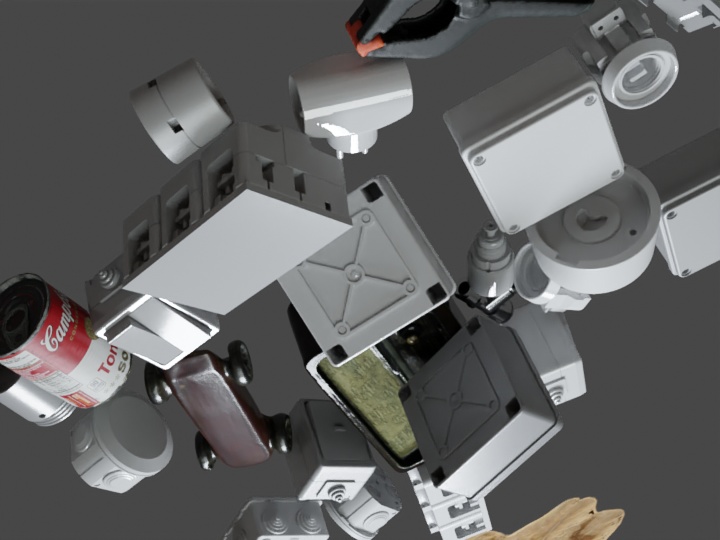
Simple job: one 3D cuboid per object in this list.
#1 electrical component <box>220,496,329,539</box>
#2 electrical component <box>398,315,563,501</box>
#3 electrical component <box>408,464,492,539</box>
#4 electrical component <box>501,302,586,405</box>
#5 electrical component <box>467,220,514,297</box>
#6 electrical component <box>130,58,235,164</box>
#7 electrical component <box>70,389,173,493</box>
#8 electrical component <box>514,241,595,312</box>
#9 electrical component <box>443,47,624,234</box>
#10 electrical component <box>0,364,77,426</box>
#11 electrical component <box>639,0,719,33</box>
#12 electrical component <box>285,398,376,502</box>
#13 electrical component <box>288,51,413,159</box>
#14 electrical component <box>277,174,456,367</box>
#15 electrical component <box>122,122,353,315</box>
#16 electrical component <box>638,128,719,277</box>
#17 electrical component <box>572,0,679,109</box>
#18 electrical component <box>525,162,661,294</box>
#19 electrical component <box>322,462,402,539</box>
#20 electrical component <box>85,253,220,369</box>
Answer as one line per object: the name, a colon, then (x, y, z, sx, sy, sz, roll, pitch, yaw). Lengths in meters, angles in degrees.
electrical component: (-0.091, 0.287, 1.151, 0.100, 0.048, 0.099, 8, 132, -31)
electrical component: (0.097, 0.113, 0.885, 0.056, 0.108, 0.108, 23, 121, -37)
electrical component: (0.083, 0.211, 1.113, 0.062, 0.089, 0.150, -21, 140, -2)
electrical component: (0.176, 0.083, 1.007, 0.061, 0.096, 0.061, -22, 140, 0)
electrical component: (0.112, -0.011, 0.917, 0.040, 0.040, 0.078, -16, 140, -7)
electrical component: (-0.114, -0.105, 0.700, 0.047, 0.055, 0.055, -31, 140, 5)
electrical component: (-0.205, 0.147, 0.919, 0.051, 0.080, 0.080, -38, 138, 27)
electrical component: (0.173, 0.002, 0.948, 0.057, 0.058, 0.078, 5, 133, -33)
electrical component: (0.134, -0.096, 0.820, 0.109, 0.056, 0.108, -28, 140, 7)
electrical component: (-0.261, 0.098, 0.866, 0.043, 0.043, 0.081, -29, 140, 7)
electrical component: (0.215, -0.210, 0.720, 0.121, 0.078, 0.063, 22, 153, -40)
electrical component: (-0.028, 0.172, 1.013, 0.062, 0.096, 0.061, 7, 132, -31)
electrical component: (-0.006, -0.109, 0.752, 0.077, 0.043, 0.079, -14, 140, -10)
electrical component: (0.000, 0.000, 0.822, 0.109, 0.108, 0.056, -32, -179, 12)
electrical component: (-0.089, -0.035, 0.750, 0.089, 0.061, 0.150, 18, 143, -38)
electrical component: (0.306, -0.062, 0.937, 0.109, 0.056, 0.108, -27, 140, 6)
electrical component: (0.195, -0.155, 0.782, 0.058, 0.057, 0.078, -33, 139, 12)
electrical component: (0.191, -0.032, 0.883, 0.108, 0.108, 0.060, -23, 146, 1)
electrical component: (0.000, 0.234, 1.110, 0.051, 0.080, 0.080, -42, 137, 14)
electrical component: (-0.162, 0.028, 0.820, 0.062, 0.061, 0.096, -36, 138, 16)
